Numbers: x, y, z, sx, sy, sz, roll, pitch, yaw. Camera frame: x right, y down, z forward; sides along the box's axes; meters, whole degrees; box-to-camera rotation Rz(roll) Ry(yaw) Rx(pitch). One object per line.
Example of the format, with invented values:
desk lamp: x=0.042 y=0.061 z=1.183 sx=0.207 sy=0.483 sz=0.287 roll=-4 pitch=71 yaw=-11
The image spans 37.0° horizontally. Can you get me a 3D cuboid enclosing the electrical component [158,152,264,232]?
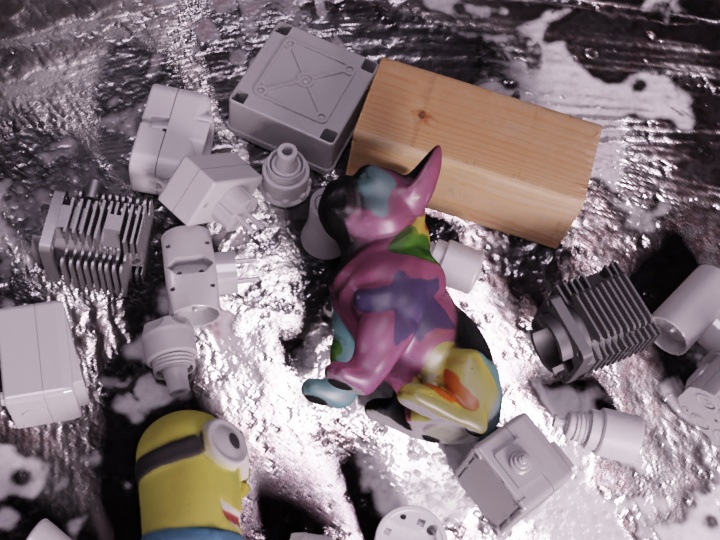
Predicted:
electrical component: x=-0.114 y=-0.059 z=0.922 sx=0.076 sy=0.047 sz=0.083 roll=41 pitch=22 yaw=13

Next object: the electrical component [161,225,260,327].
electrical component: x=-0.126 y=0.003 z=0.914 sx=0.079 sy=0.043 sz=0.077 roll=-6 pitch=64 yaw=-10

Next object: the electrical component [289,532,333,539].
electrical component: x=-0.025 y=0.223 z=0.813 sx=0.062 sy=0.043 sz=0.043 roll=9 pitch=62 yaw=-4

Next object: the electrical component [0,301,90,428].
electrical component: x=-0.252 y=0.068 z=0.854 sx=0.061 sy=0.061 sz=0.096 roll=-9 pitch=64 yaw=-12

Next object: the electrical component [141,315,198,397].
electrical component: x=-0.153 y=0.072 z=0.875 sx=0.043 sy=0.043 sz=0.062 roll=-11 pitch=66 yaw=-13

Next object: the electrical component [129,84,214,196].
electrical component: x=-0.166 y=-0.114 z=0.964 sx=0.059 sy=0.053 sz=0.095 roll=11 pitch=62 yaw=-2

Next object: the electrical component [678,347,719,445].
electrical component: x=0.311 y=0.108 z=0.895 sx=0.080 sy=0.080 sz=0.051 roll=43 pitch=71 yaw=15

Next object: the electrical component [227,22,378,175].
electrical component: x=-0.052 y=-0.160 z=1.001 sx=0.109 sy=0.056 sz=0.108 roll=24 pitch=62 yaw=6

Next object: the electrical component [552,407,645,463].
electrical component: x=0.198 y=0.133 z=0.889 sx=0.078 sy=0.040 sz=0.040 roll=13 pitch=62 yaw=0

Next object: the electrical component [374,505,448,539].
electrical component: x=0.036 y=0.213 z=0.823 sx=0.055 sy=0.047 sz=0.055 roll=3 pitch=62 yaw=-6

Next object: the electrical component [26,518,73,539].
electrical component: x=-0.216 y=0.218 z=0.793 sx=0.065 sy=0.044 sz=0.044 roll=28 pitch=63 yaw=2

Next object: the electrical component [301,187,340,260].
electrical component: x=-0.028 y=-0.043 z=0.938 sx=0.044 sy=0.065 sz=0.044 roll=3 pitch=62 yaw=-5

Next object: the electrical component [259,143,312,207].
electrical component: x=-0.066 y=-0.089 z=0.959 sx=0.048 sy=0.062 sz=0.048 roll=3 pitch=62 yaw=-5

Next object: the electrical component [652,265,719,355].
electrical component: x=0.305 y=0.047 z=0.945 sx=0.079 sy=0.044 sz=0.077 roll=43 pitch=65 yaw=15

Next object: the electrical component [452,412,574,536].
electrical component: x=0.122 y=0.155 z=0.836 sx=0.061 sy=0.096 sz=0.061 roll=-31 pitch=72 yaw=-21

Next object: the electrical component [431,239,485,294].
electrical component: x=0.073 y=-0.008 z=0.947 sx=0.078 sy=0.040 sz=0.040 roll=21 pitch=62 yaw=4
